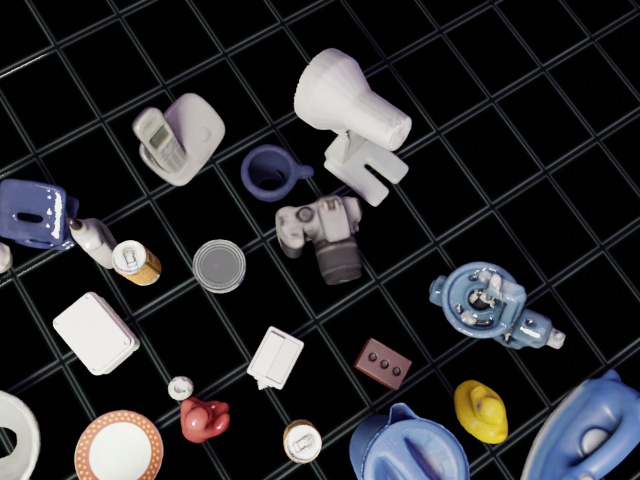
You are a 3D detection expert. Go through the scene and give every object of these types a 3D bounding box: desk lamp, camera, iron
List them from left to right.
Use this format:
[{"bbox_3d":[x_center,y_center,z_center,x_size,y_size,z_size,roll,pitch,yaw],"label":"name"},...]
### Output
[{"bbox_3d":[0.009,0.003,0.934,0.143,0.101,0.137,-13,78,-7],"label":"camera"},{"bbox_3d":[0.061,-0.181,0.922,0.203,0.213,0.118,40,78,5],"label":"desk lamp"},{"bbox_3d":[0.417,0.319,0.871,0.258,0.141,0.118,-42,83,-12],"label":"iron"}]

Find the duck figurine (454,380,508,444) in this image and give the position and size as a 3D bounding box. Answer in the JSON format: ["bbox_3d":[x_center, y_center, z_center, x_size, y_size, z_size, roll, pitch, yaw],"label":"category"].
[{"bbox_3d":[0.262,0.271,0.899,0.077,0.086,0.104,-30,81,-10],"label":"duck figurine"}]

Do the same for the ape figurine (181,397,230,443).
[{"bbox_3d":[-0.179,0.270,0.863,0.078,0.092,0.076,43,78,6],"label":"ape figurine"}]

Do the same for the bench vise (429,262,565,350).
[{"bbox_3d":[0.287,0.094,0.872,0.207,0.219,0.121,10,77,-2],"label":"bench vise"}]

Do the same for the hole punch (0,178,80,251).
[{"bbox_3d":[-0.451,-0.039,0.914,0.108,0.091,0.101,8,77,-2],"label":"hole punch"}]

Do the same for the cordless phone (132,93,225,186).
[{"bbox_3d":[-0.228,-0.180,0.915,0.094,0.185,0.148,32,77,4],"label":"cordless phone"}]

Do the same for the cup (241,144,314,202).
[{"bbox_3d":[-0.070,-0.102,0.955,0.118,0.095,0.092,-3,77,-5],"label":"cup"}]

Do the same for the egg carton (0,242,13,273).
[{"bbox_3d":[-0.569,0.031,0.901,0.150,0.069,0.107,25,77,2],"label":"egg carton"}]

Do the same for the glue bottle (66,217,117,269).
[{"bbox_3d":[-0.349,-0.006,0.872,0.037,0.173,0.078,-32,81,-10],"label":"glue bottle"}]

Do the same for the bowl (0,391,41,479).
[{"bbox_3d":[-0.485,0.304,0.842,0.167,0.074,0.167,1,77,-4],"label":"bowl"}]
